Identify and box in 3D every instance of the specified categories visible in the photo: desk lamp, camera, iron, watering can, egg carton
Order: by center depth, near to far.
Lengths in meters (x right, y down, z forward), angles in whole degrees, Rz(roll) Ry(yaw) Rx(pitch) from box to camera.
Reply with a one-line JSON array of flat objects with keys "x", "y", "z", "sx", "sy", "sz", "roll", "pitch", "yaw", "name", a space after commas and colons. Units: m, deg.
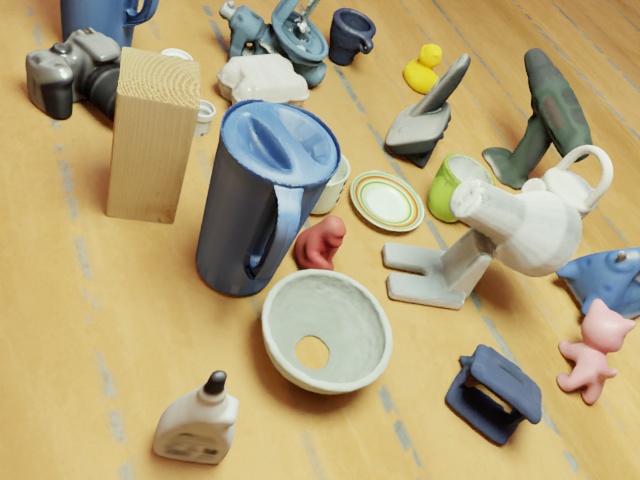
[{"x": 0.224, "y": 0.006, "z": 0.809, "sx": 0.204, "sy": 0.213, "sz": 0.118, "roll": 9, "pitch": 49, "yaw": -18, "name": "desk lamp"}, {"x": -0.327, "y": -0.232, "z": 0.834, "sx": 0.136, "sy": 0.100, "sz": 0.143, "roll": 42, "pitch": 48, "yaw": 12, "name": "camera"}, {"x": 0.531, "y": 0.053, "z": 0.960, "sx": 0.259, "sy": 0.141, "sz": 0.118, "roll": -5, "pitch": 55, "yaw": -28, "name": "iron"}, {"x": 0.415, "y": -0.075, "z": 0.977, "sx": 0.173, "sy": 0.194, "sz": 0.100, "roll": -26, "pitch": 66, "yaw": -38, "name": "watering can"}, {"x": -0.098, "y": -0.267, "z": 0.989, "sx": 0.151, "sy": 0.069, "sz": 0.107, "roll": -19, "pitch": 62, "yaw": -35, "name": "egg carton"}]

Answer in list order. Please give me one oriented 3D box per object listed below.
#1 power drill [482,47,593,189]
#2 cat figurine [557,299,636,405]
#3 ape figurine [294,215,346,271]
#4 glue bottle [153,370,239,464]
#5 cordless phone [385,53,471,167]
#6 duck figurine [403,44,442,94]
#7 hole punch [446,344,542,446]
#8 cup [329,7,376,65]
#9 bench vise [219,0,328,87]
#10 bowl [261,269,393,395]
[{"x": 0.399, "y": -0.210, "z": 1.073, "sx": 0.076, "sy": 0.208, "sz": 0.229, "roll": -6, "pitch": 55, "yaw": -28, "name": "power drill"}, {"x": 0.408, "y": 0.156, "z": 0.834, "sx": 0.067, "sy": 0.117, "sz": 0.128, "roll": 25, "pitch": 46, "yaw": -3, "name": "cat figurine"}, {"x": 0.007, "y": 0.003, "z": 0.796, "sx": 0.076, "sy": 0.092, "sz": 0.078, "roll": 42, "pitch": 48, "yaw": 13, "name": "ape figurine"}, {"x": -0.111, "y": 0.167, "z": 0.549, "sx": 0.078, "sy": 0.173, "sz": 0.037, "roll": 15, "pitch": 48, "yaw": -12, "name": "glue bottle"}, {"x": 0.199, "y": -0.238, "z": 1.021, "sx": 0.094, "sy": 0.185, "sz": 0.148, "roll": 26, "pitch": 46, "yaw": -2, "name": "cordless phone"}, {"x": 0.227, "y": -0.369, "z": 1.212, "sx": 0.078, "sy": 0.086, "sz": 0.104, "roll": 10, "pitch": 49, "yaw": -17, "name": "duck figurine"}, {"x": 0.233, "y": 0.189, "z": 0.745, "sx": 0.108, "sy": 0.091, "sz": 0.101, "roll": 38, "pitch": 47, "yaw": 9, "name": "hole punch"}, {"x": 0.062, "y": -0.393, "z": 1.150, "sx": 0.092, "sy": 0.095, "sz": 0.117, "roll": -13, "pitch": 59, "yaw": -32, "name": "cup"}, {"x": -0.064, "y": -0.380, "z": 0.995, "sx": 0.208, "sy": 0.219, "sz": 0.121, "roll": 3, "pitch": 51, "yaw": -22, "name": "bench vise"}, {"x": 0.000, "y": 0.122, "z": 0.705, "sx": 0.168, "sy": 0.074, "sz": 0.167, "roll": 13, "pitch": 48, "yaw": -15, "name": "bowl"}]
